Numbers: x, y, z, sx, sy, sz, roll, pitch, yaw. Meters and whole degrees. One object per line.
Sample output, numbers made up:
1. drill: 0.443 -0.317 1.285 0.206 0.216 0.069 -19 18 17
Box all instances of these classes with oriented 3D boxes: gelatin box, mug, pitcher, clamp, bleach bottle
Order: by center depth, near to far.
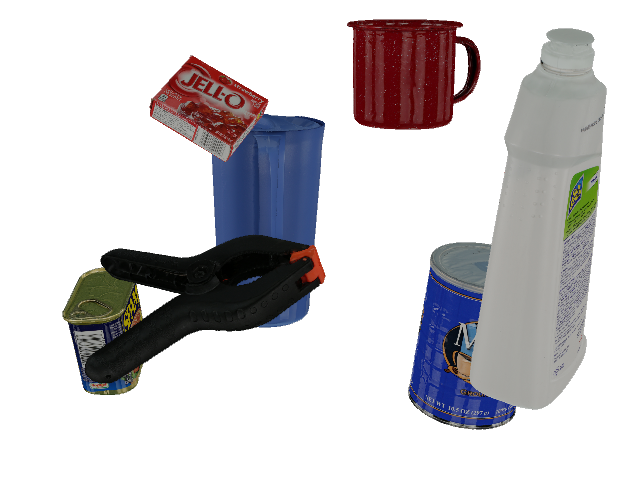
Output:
1. bleach bottle: 0.149 -0.016 0.699 0.068 0.251 0.102 17 34 25
2. clamp: -0.084 0.042 0.731 0.172 0.120 0.039 -9 -42 16
3. mug: 0.078 -0.137 0.870 0.117 0.081 0.093 -8 17 -26
4. gelatin box: -0.106 -0.126 1.012 0.089 0.073 0.030 31 -37 3
5. pitcher: -0.064 -0.024 1.246 0.145 0.243 0.148 13 19 38

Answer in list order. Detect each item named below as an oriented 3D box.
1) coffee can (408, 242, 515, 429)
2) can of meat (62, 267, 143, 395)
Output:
1. coffee can: 0.141 0.085 0.975 0.103 0.140 0.103 6 23 -3
2. can of meat: -0.198 0.085 1.003 0.057 0.084 0.102 -4 25 3
